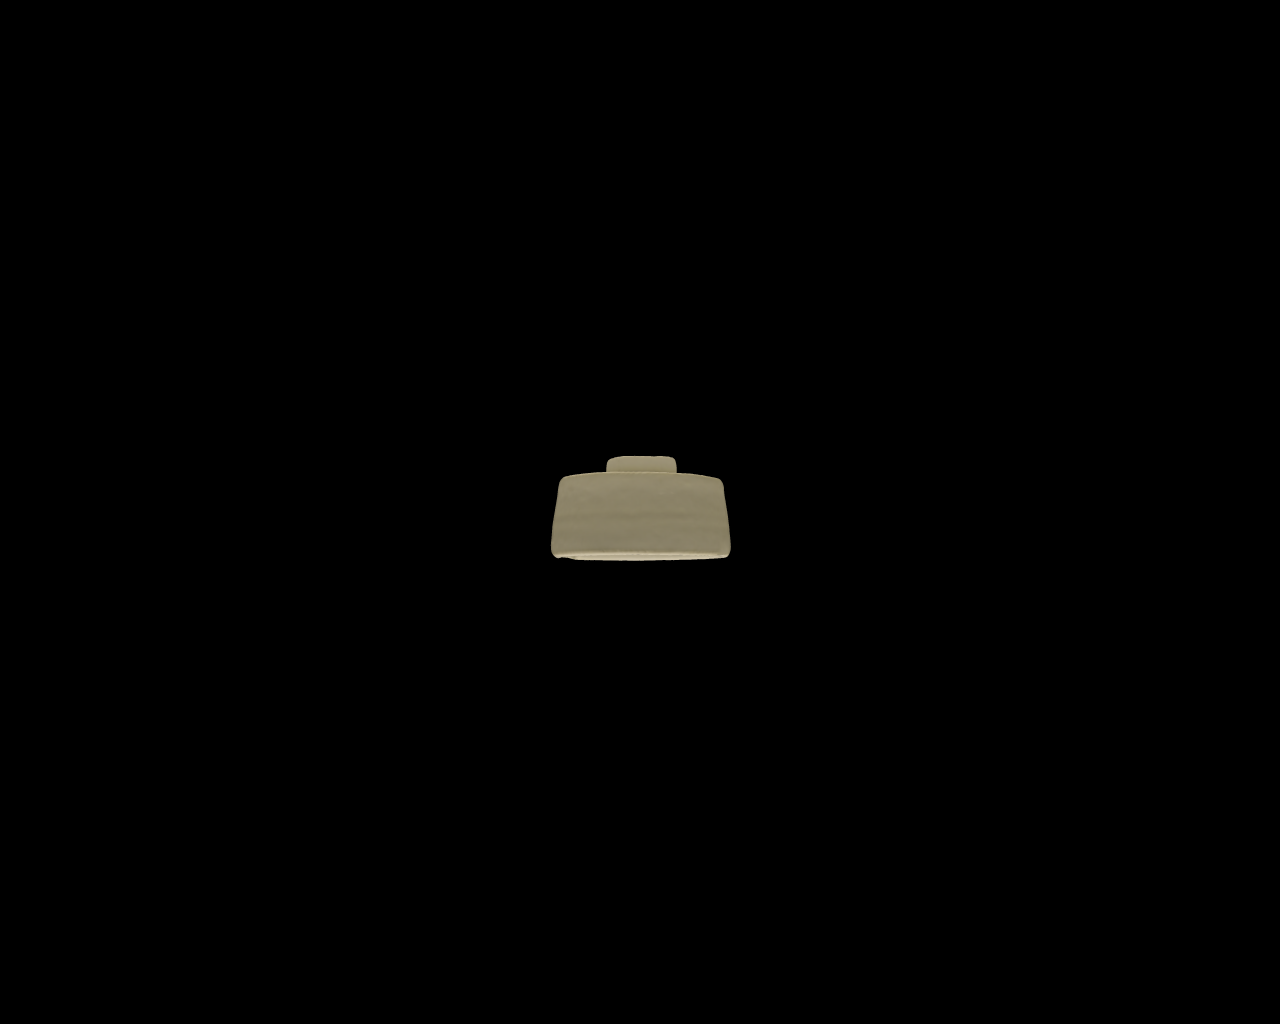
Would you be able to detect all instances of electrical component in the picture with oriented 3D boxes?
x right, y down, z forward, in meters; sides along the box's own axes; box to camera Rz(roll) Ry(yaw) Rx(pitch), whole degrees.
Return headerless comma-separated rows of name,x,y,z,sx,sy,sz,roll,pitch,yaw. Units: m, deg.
electrical component,0.001,-0.003,0.650,0.108,0.060,0.108,0,-4,0
